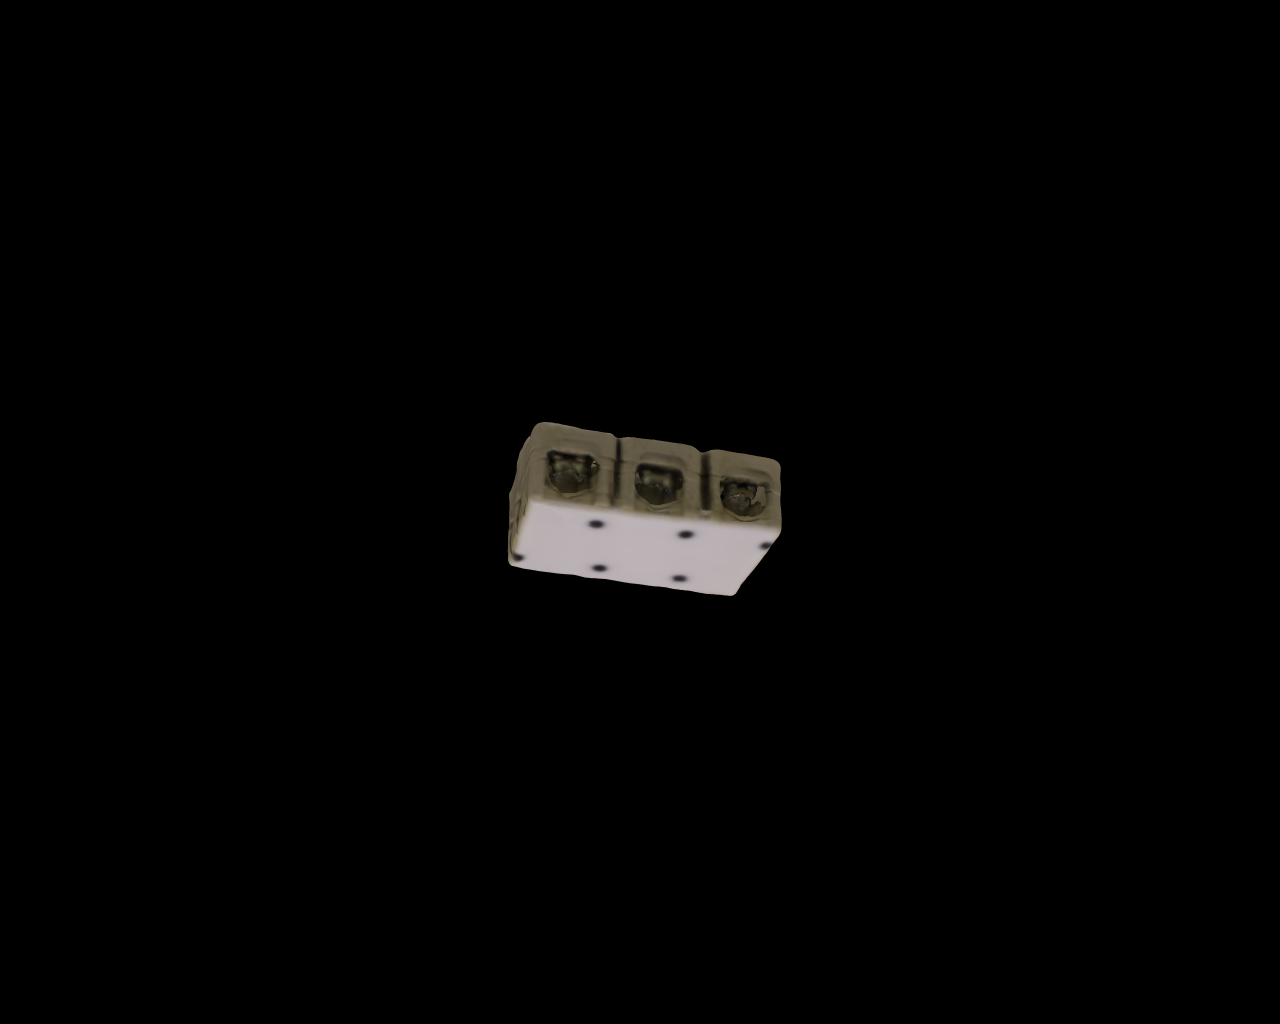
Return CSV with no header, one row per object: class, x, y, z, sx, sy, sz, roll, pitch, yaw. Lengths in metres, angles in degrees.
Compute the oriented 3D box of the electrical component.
electrical component,0.001,-0.003,0.650,0.150,0.062,0.089,8,-32,-14
